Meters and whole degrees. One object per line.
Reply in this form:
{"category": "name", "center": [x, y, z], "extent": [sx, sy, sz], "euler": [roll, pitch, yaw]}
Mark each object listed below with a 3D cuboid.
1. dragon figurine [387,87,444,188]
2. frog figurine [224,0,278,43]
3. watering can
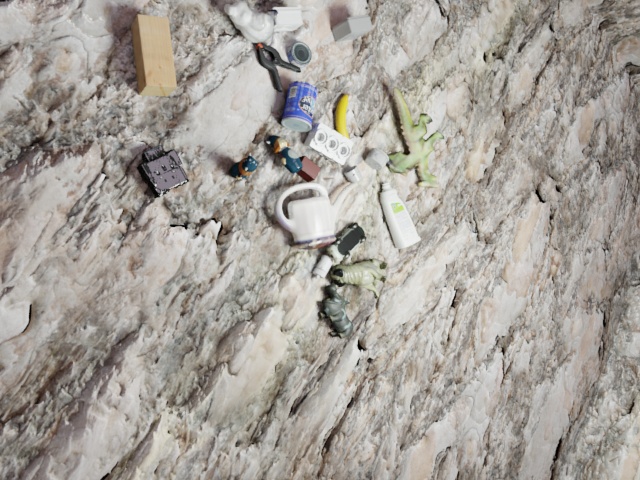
{"category": "dragon figurine", "center": [0.344, -0.366, 2.003], "extent": [0.406, 0.246, 0.122], "euler": [46, -19, -19]}
{"category": "frog figurine", "center": [-0.227, -0.698, 1.647], "extent": [0.138, 0.121, 0.161], "euler": [24, 25, 31]}
{"category": "watering can", "center": [0.005, -0.088, 1.743], "extent": [0.349, 0.224, 0.103], "euler": [-11, 1, -32]}
